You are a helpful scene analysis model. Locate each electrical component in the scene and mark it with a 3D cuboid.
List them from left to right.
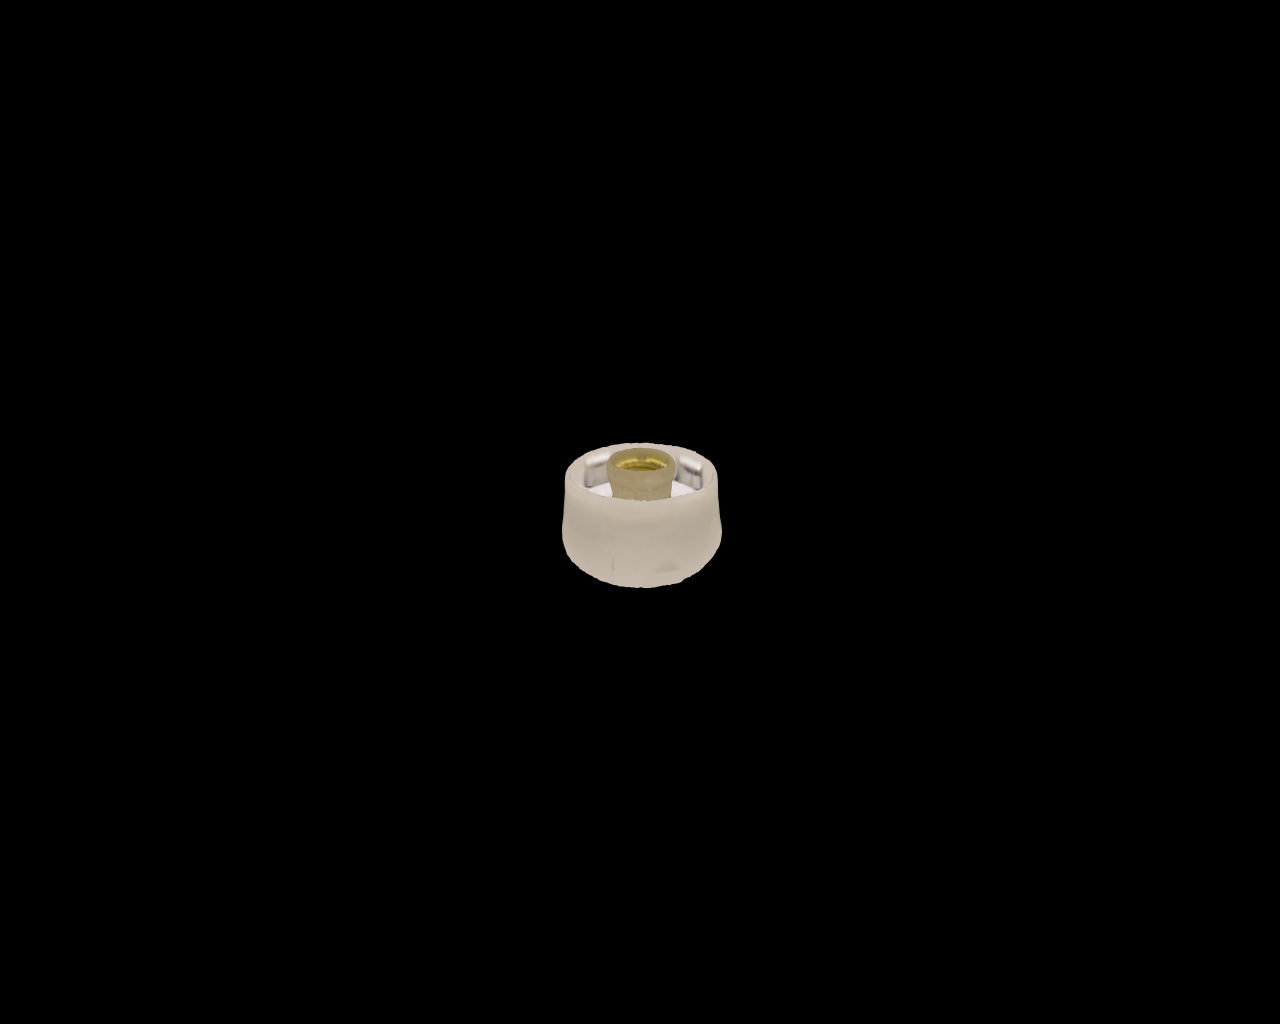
[{"bbox_3d":[0.001,-0.003,0.650,0.099,0.064,0.099,0,25,0],"label":"electrical component"}]
